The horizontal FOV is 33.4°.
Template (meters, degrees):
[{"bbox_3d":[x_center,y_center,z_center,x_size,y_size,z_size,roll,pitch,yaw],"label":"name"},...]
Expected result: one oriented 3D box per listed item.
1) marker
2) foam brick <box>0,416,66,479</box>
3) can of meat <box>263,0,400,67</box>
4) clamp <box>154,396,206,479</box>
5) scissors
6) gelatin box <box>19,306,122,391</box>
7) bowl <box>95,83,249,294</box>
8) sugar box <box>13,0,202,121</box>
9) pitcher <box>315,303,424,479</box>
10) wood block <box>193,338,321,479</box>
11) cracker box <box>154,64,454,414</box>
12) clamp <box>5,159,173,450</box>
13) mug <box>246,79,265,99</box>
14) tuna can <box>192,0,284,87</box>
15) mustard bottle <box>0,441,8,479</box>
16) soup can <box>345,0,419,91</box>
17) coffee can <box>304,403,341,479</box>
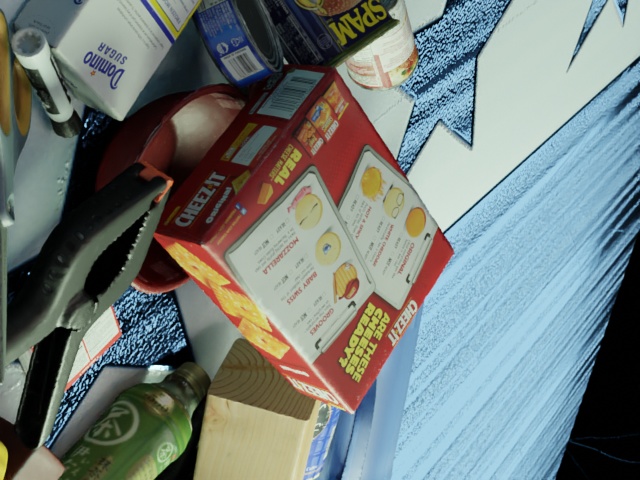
[{"bbox_3d":[-0.160,-0.090,0.636,0.020,0.020,0.121,-57,173,-16],"label":"marker"},{"bbox_3d":[-0.228,0.170,0.749,0.078,0.053,0.051,-54,154,-19],"label":"foam brick"},{"bbox_3d":[0.002,-0.177,0.829,0.058,0.084,0.101,-28,-170,47],"label":"can of meat"},{"bbox_3d":[-0.138,0.231,1.011,0.171,0.039,0.120,-57,152,-18],"label":"clamp"},{"bbox_3d":[-0.177,-0.029,0.604,0.096,0.016,0.202,-96,-175,-79],"label":"scissors"},{"bbox_3d":[-0.184,0.061,0.762,0.073,0.030,0.089,-48,152,-30],"label":"gelatin box"},{"bbox_3d":[-0.112,-0.045,0.773,0.161,0.055,0.162,-45,149,-37],"label":"bowl"},{"bbox_3d":[-0.110,-0.173,0.669,0.176,0.048,0.093,-56,155,-10],"label":"sugar box"},{"bbox_3d":[0.041,0.158,1.185,0.144,0.149,0.243,-12,121,-46],"label":"pitcher"},{"bbox_3d":[-0.061,0.205,0.970,0.090,0.091,0.206,-64,168,-59],"label":"wood block"},{"bbox_3d":[-0.005,0.001,0.795,0.164,0.072,0.213,-55,132,-20],"label":"cracker box"},{"bbox_3d":[-0.160,0.045,0.670,0.210,0.036,0.164,-53,163,-12],"label":"clamp"},{"bbox_3d":[-0.017,-0.083,0.865,0.093,0.117,0.081,-66,179,-72],"label":"mug"},{"bbox_3d":[-0.059,-0.151,0.747,0.034,0.086,0.086,-22,160,14],"label":"tuna can"},{"bbox_3d":[-0.262,0.130,0.632,0.096,0.058,0.191,-58,155,-19],"label":"mustard bottle"},{"bbox_3d":[0.046,-0.188,0.944,0.068,0.069,0.102,-57,154,-16],"label":"soup can"},{"bbox_3d":[-0.027,0.161,1.086,0.102,0.103,0.140,-20,131,-58],"label":"coffee can"}]
